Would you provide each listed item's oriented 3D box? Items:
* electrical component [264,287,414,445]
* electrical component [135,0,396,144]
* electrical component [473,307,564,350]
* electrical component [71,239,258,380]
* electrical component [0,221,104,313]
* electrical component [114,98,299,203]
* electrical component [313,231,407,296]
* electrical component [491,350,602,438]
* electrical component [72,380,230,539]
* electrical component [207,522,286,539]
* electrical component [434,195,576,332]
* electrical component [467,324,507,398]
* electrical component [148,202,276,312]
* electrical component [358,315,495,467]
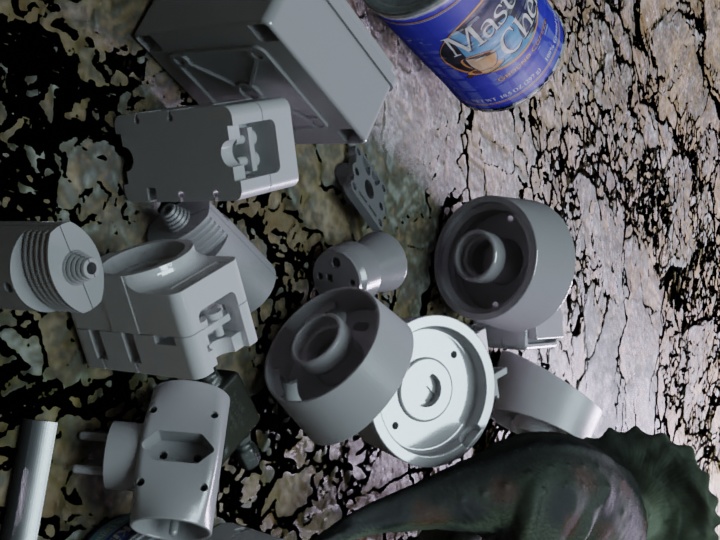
[{"bbox_3d":[-0.012,0.062,0.699,0.064,0.099,0.099,48,55,-36],"label":"electrical component"},{"bbox_3d":[-0.053,-0.124,0.622,0.108,0.109,0.056,46,59,-44],"label":"electrical component"},{"bbox_3d":[0.138,0.020,0.924,0.062,0.061,0.096,2,90,-53],"label":"electrical component"},{"bbox_3d":[-0.107,0.019,0.570,0.050,0.089,0.055,-35,119,-47],"label":"electrical component"},{"bbox_3d":[-0.154,-0.002,0.513,0.043,0.081,0.043,-3,94,-53],"label":"electrical component"},{"bbox_3d":[-0.083,-0.067,0.599,0.056,0.089,0.050,-21,108,-51],"label":"electrical component"},{"bbox_3d":[0.000,0.000,0.752,0.055,0.045,0.045,-22,109,-50],"label":"electrical component"},{"bbox_3d":[0.159,0.115,0.932,0.099,0.099,0.064,41,66,-46],"label":"electrical component"},{"bbox_3d":[-0.114,0.101,0.581,0.043,0.079,0.077,96,-1,-60],"label":"electrical component"},{"bbox_3d":[-0.069,0.188,0.665,0.055,0.047,0.055,-4,94,-53],"label":"electrical component"},{"bbox_3d":[0.108,-0.008,0.849,0.060,0.108,0.108,11,83,-47],"label":"electrical component"},{"bbox_3d":[0.079,0.079,0.865,0.081,0.042,0.063,-20,104,-52],"label":"electrical component"},{"bbox_3d":[-0.089,-0.011,0.632,0.081,0.043,0.043,49,54,-43],"label":"electrical component"},{"bbox_3d":[0.037,0.085,0.784,0.108,0.060,0.108,0,90,-31],"label":"electrical component"}]
